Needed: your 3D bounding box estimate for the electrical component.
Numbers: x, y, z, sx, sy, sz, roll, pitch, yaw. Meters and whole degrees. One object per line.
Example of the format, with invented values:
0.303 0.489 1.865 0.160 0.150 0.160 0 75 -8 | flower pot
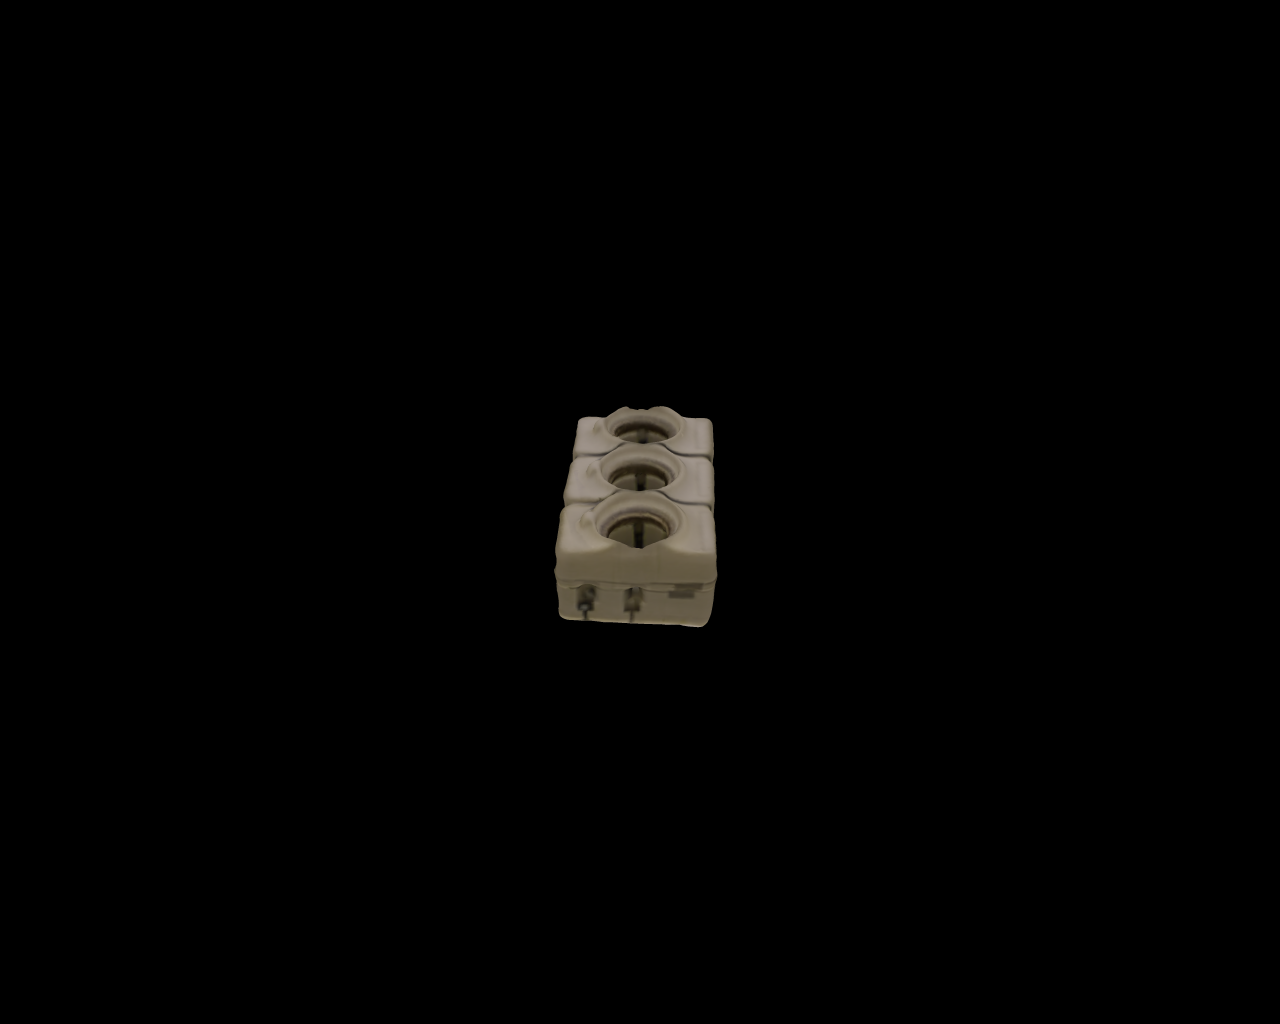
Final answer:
0.001 -0.003 0.650 0.089 0.061 0.150 1 35 2 | electrical component
